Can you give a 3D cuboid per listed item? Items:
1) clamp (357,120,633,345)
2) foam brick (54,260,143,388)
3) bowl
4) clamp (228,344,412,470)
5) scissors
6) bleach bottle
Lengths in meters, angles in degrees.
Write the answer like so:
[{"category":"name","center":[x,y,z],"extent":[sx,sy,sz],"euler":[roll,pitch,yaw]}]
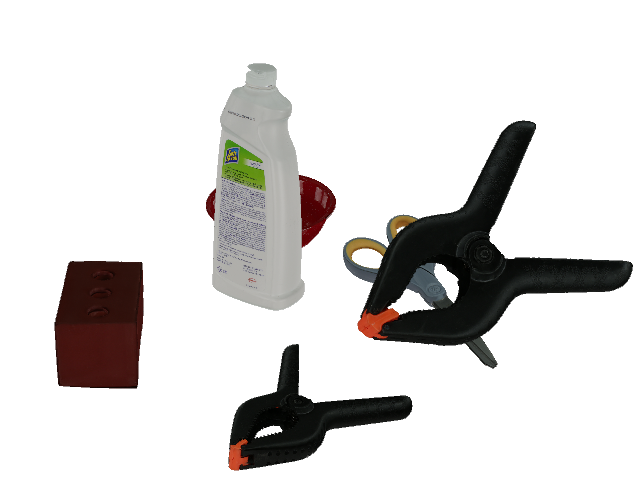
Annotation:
[{"category":"clamp","center":[0.104,0.017,0.644],"extent":[0.171,0.120,0.039],"euler":[-40,-12,-14]},{"category":"foam brick","center":[-0.146,0.055,0.713],"extent":[0.053,0.051,0.078],"euler":[1,30,-7]},{"category":"bowl","center":[-0.062,-0.026,1.333],"extent":[0.162,0.055,0.162],"euler":[0,31,0]},{"category":"clamp","center":[-0.013,0.180,1.092],"extent":[0.165,0.036,0.209],"euler":[17,28,25]},{"category":"scissors","center":[0.078,0.045,0.921],"extent":[0.096,0.016,0.202],"euler":[-10,40,-4]},{"category":"bleach bottle","center":[-0.061,-0.058,1.117],"extent":[0.103,0.251,0.068],"euler":[17,27,25]}]
